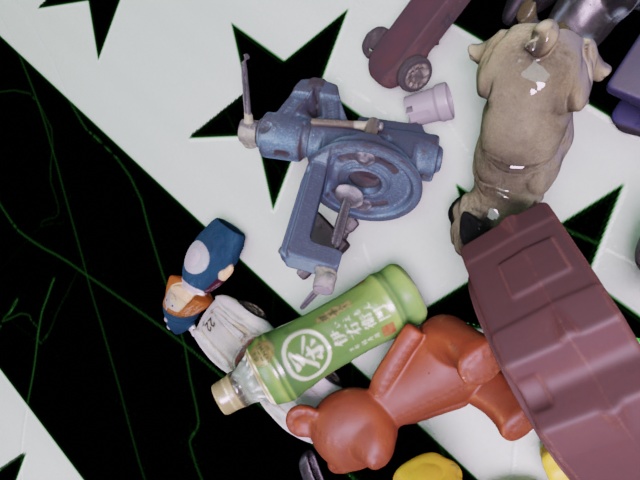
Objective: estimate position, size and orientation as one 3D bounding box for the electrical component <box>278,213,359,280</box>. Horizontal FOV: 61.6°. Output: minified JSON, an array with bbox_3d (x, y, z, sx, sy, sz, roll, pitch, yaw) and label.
[{"bbox_3d":[-0.001,-0.002,0.614,0.094,0.021,0.063,-45,71,11],"label":"electrical component"}]

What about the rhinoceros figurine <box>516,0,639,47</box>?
[{"bbox_3d":[0.277,-0.233,0.494,0.190,0.112,0.073,-47,42,23],"label":"rhinoceros figurine"}]

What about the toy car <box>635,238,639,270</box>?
[{"bbox_3d":[0.326,0.012,0.444,0.109,0.161,0.103,-68,26,9],"label":"toy car"}]

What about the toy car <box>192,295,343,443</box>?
[{"bbox_3d":[-0.056,0.140,0.600,0.202,0.056,0.073,37,97,20],"label":"toy car"}]

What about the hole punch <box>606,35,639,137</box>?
[{"bbox_3d":[0.323,-0.142,0.458,0.116,0.092,0.142,34,93,39],"label":"hole punch"}]

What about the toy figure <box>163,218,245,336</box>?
[{"bbox_3d":[-0.147,0.047,0.646,0.154,0.057,0.064,-57,31,8],"label":"toy figure"}]

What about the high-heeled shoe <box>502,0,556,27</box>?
[{"bbox_3d":[0.230,-0.347,0.543,0.248,0.086,0.145,-49,62,9],"label":"high-heeled shoe"}]

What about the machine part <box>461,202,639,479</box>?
[{"bbox_3d":[0.199,0.088,0.419,0.087,0.201,0.201,-33,29,21],"label":"machine part"}]

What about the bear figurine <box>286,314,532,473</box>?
[{"bbox_3d":[0.077,0.159,0.499,0.196,0.132,0.120,-36,113,-5],"label":"bear figurine"}]

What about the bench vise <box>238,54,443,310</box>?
[{"bbox_3d":[0.006,-0.059,0.541,0.224,0.128,0.240,16,59,-2],"label":"bench vise"}]

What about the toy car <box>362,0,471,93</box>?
[{"bbox_3d":[0.127,-0.246,0.564,0.202,0.053,0.089,-51,46,17],"label":"toy car"}]

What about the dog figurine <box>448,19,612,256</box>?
[{"bbox_3d":[0.172,-0.075,0.484,0.121,0.172,0.190,15,82,32],"label":"dog figurine"}]

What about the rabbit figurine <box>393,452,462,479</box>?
[{"bbox_3d":[0.137,0.272,0.472,0.122,0.173,0.162,52,139,47],"label":"rabbit figurine"}]
